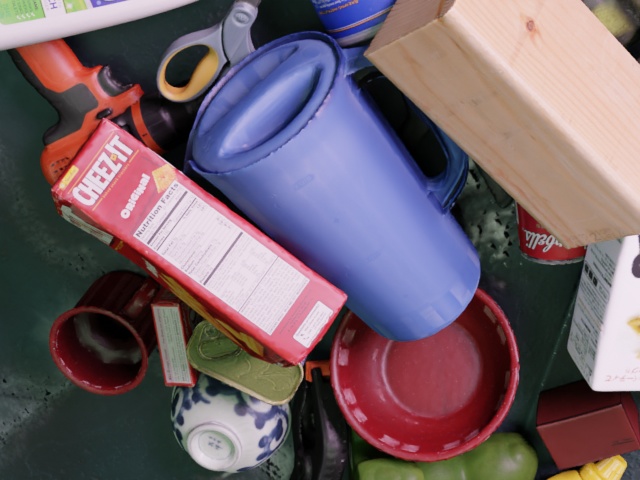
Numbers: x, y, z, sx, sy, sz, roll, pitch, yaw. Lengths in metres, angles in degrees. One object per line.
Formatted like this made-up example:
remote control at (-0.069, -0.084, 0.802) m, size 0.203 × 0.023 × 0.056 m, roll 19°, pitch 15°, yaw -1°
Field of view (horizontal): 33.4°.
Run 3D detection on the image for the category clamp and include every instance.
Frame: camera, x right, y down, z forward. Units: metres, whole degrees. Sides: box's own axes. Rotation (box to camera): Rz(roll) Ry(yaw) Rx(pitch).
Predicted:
clamp at (-0.006, 0.211, 1.000) m, size 0.036 × 0.165 × 0.210 m, roll -4°, pitch 98°, yaw -22°
clamp at (0.091, -0.101, 0.845) m, size 0.120 × 0.039 × 0.171 m, roll -3°, pitch 117°, yaw 11°

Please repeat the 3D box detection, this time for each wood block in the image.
wood block at (0.144, -0.096, 0.704) m, size 0.206 × 0.090 × 0.090 m, roll 41°, pitch 152°, yaw -20°

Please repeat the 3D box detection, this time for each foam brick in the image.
foam brick at (0.236, 0.159, 0.938) m, size 0.078 × 0.051 × 0.053 m, roll -20°, pitch 112°, yaw 22°

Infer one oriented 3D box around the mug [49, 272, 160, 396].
mug at (-0.182, 0.073, 0.973) m, size 0.093 × 0.081 × 0.117 m, roll 36°, pitch 119°, yaw -7°

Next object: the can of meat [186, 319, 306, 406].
can of meat at (-0.058, 0.087, 0.950) m, size 0.102 × 0.084 × 0.057 m, roll 26°, pitch 120°, yaw -1°

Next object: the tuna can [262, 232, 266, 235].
tuna can at (-0.006, 0.001, 0.922) m, size 0.086 × 0.033 × 0.086 m, roll 5°, pitch 118°, yaw 10°

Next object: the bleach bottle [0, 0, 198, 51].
bleach bottle at (-0.146, -0.215, 0.789) m, size 0.250 × 0.068 × 0.102 m, roll -16°, pitch 104°, yaw -6°

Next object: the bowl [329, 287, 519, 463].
bowl at (0.092, 0.108, 0.919) m, size 0.162 × 0.055 × 0.162 m, roll -3°, pitch 80°, yaw 15°

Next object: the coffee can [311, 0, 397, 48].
coffee can at (0.022, -0.223, 0.759) m, size 0.103 × 0.102 × 0.140 m, roll -21°, pitch 110°, yaw 22°

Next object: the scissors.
scissors at (-0.046, -0.153, 0.788) m, size 0.096 × 0.016 × 0.202 m, roll 32°, pitch 135°, yaw -27°

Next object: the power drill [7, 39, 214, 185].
power drill at (-0.183, -0.146, 0.873) m, size 0.185 × 0.057 × 0.187 m, roll -23°, pitch 109°, yaw 15°

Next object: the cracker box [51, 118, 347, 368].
cracker box at (-0.099, 0.009, 0.809) m, size 0.213 × 0.164 × 0.072 m, roll 36°, pitch 80°, yaw -8°

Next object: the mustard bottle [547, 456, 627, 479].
mustard bottle at (0.216, 0.271, 0.983) m, size 0.096 × 0.058 × 0.192 m, roll 26°, pitch 109°, yaw -28°

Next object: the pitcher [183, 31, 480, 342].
pitcher at (0.030, -0.033, 0.800) m, size 0.149 × 0.145 × 0.242 m, roll 18°, pitch 157°, yaw 50°

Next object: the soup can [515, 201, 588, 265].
soup can at (0.186, -0.041, 0.837) m, size 0.068 × 0.068 × 0.102 m, roll -4°, pitch 115°, yaw 15°

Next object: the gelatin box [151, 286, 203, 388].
gelatin box at (-0.122, 0.077, 0.966) m, size 0.030 × 0.073 × 0.089 m, roll 0°, pitch 117°, yaw 13°
